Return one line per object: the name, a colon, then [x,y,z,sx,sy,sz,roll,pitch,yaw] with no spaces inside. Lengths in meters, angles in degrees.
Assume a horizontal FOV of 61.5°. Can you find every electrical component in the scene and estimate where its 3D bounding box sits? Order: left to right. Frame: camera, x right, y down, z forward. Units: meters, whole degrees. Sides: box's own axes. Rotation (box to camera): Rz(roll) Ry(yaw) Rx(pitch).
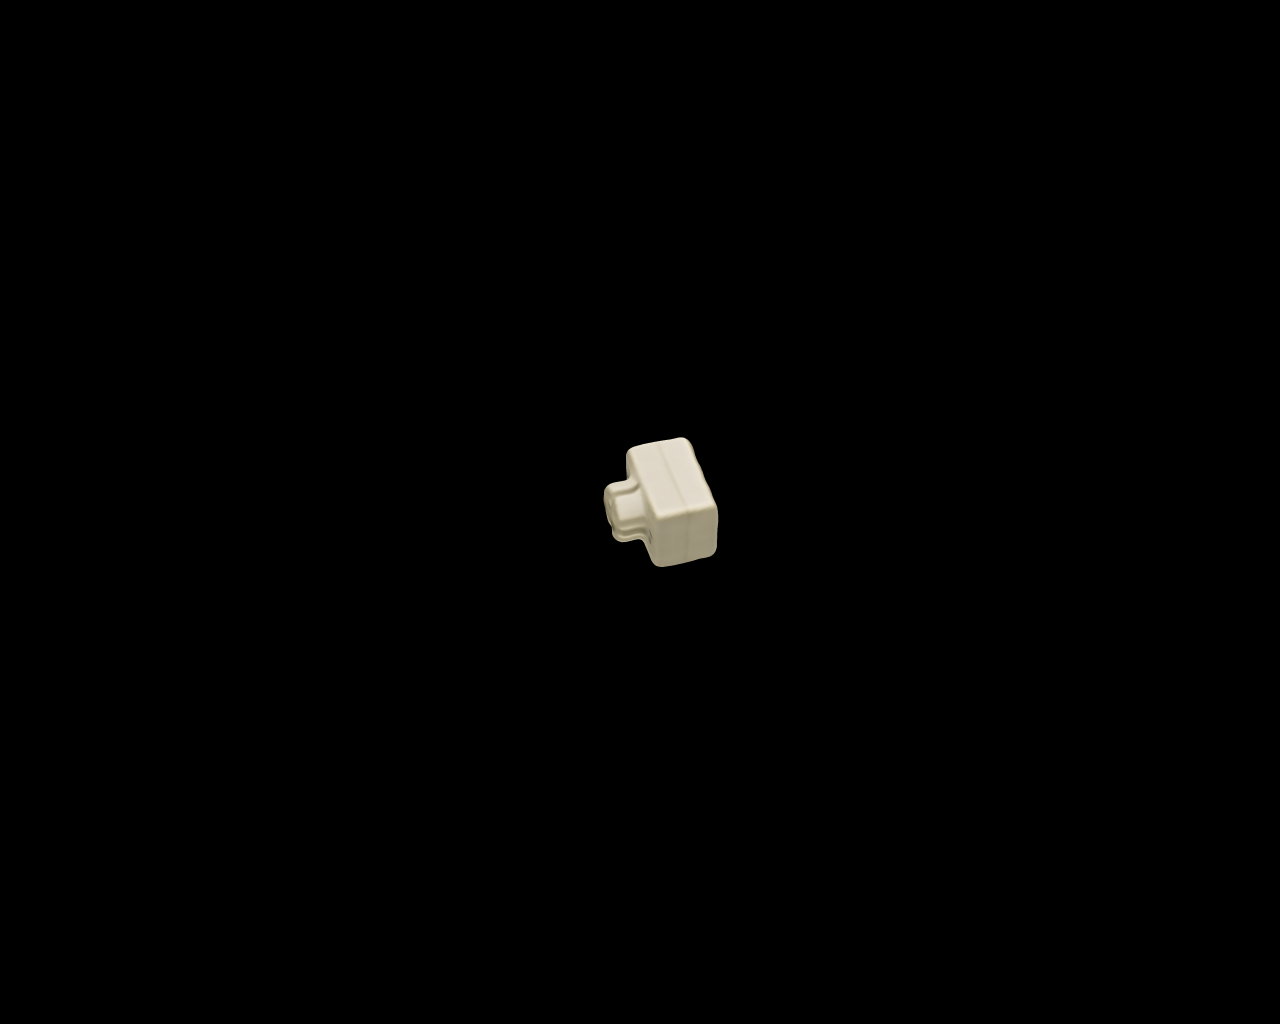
electrical component: [0.001,-0.003,0.650,0.077,0.047,0.066,-11,47,-11]
